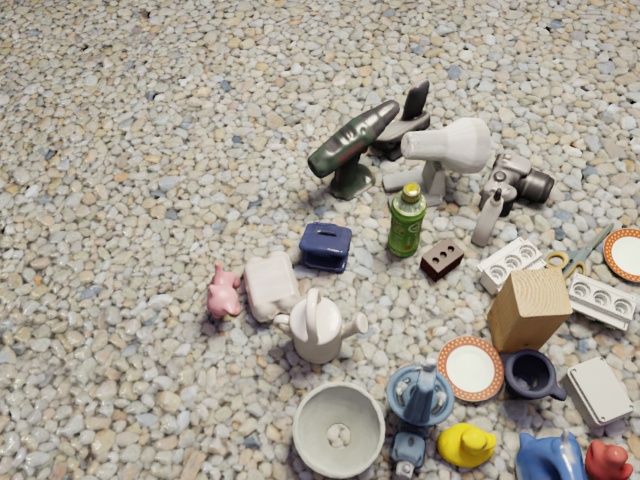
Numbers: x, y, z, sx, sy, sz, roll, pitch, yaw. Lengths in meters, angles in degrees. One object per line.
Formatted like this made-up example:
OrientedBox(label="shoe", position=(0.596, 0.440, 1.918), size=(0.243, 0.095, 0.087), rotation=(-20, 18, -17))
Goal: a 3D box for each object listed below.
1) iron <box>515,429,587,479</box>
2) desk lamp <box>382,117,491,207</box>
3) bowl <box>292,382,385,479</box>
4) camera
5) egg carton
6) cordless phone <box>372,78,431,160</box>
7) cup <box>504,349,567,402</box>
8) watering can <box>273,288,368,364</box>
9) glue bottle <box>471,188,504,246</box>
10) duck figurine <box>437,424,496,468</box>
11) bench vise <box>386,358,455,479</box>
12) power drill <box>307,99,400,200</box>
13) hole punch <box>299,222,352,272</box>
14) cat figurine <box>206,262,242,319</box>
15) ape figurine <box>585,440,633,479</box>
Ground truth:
OrientedBox(label="iron", position=(0.406, 0.442, 0.940), size=(0.118, 0.141, 0.258), rotation=(-3, 61, 1))
OrientedBox(label="desk lamp", position=(0.248, -0.166, 1.243), size=(0.203, 0.214, 0.118), rotation=(-11, 61, -4))
OrientedBox(label="bowl", position=(0.035, 0.350, 1.046), size=(0.167, 0.075, 0.167), rotation=(-1, 61, 2))
OrientedBox(label="camera", position=(0.443, -0.125, 1.276), size=(0.136, 0.101, 0.143), rotation=(24, 65, 15))
OrientedBox(label="egg carton", position=(-0.101, 0.096, 1.196), size=(0.107, 0.069, 0.150), rotation=(-16, 61, -6))
OrientedBox(label="cordless phone", position=(0.190, -0.288, 1.329), size=(0.148, 0.185, 0.094), rotation=(-36, 65, -16))
OrientedBox(label="cup", position=(0.393, 0.267, 1.064), size=(0.117, 0.095, 0.092), rotation=(33, 67, 19))
OrientedBox(label="watering can", position=(0.000, 0.156, 1.086), size=(0.173, 0.194, 0.101), rotation=(-15, 61, -6))
OrientedBox(label="glue bottle", position=(0.358, -0.058, 1.201), size=(0.037, 0.173, 0.078), rotation=(24, 65, 16))
OrientedBox(label="duck figurine", position=(0.264, 0.362, 1.022), size=(0.104, 0.086, 0.077), rotation=(-1, 61, 2))
OrientedBox(label="bench vise", position=(0.179, 0.299, 0.984), size=(0.121, 0.220, 0.207), rotation=(-3, 61, 1))
OrientedBox(label="power drill", position=(0.078, -0.189, 1.266), size=(0.230, 0.208, 0.075), rotation=(-34, 65, -15))
OrientedBox(label="hole punch", position=(0.011, 0.004, 1.229), size=(0.108, 0.091, 0.101), rotation=(8, 62, 7))
OrientedBox(label="cat figurine", position=(-0.200, 0.106, 1.167), size=(0.067, 0.118, 0.127), rotation=(-10, 61, -2))
OrientedBox(label="ape figurine", position=(0.505, 0.383, 0.996), size=(0.076, 0.092, 0.077), rotation=(-25, 63, -11))
